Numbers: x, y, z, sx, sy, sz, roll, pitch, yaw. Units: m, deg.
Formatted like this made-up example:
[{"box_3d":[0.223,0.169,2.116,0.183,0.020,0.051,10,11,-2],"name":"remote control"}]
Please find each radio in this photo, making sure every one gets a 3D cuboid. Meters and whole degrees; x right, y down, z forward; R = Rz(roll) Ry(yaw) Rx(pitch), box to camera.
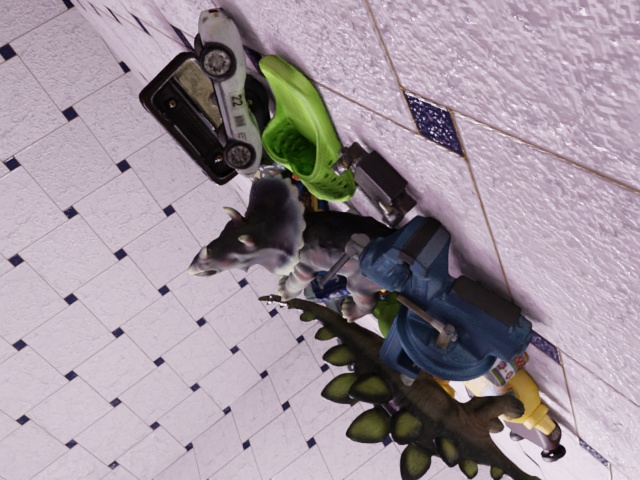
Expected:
[{"box_3d":[-0.219,-0.221,1.005,0.229,0.131,0.073,50,175,-29],"name":"radio"}]

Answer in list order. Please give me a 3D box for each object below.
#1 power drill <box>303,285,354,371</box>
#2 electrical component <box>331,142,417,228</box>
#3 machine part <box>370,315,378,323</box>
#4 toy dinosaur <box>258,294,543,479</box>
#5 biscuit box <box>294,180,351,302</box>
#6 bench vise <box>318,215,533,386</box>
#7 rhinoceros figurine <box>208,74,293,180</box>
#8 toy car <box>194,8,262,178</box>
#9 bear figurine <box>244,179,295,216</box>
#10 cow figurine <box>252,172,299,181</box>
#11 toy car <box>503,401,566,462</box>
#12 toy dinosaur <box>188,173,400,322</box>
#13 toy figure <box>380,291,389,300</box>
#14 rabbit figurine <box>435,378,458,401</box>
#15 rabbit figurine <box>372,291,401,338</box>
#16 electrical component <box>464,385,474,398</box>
[{"box_3d":[0.043,0.135,1.000,0.207,0.086,0.232,64,158,-2],"name":"power drill"},{"box_3d":[0.055,-0.061,0.576,0.102,0.045,0.078,47,172,-3],"name":"electrical component"},{"box_3d":[0.112,0.115,1.186,0.243,0.079,0.079,42,173,26],"name":"machine part"},{"box_3d":[0.112,0.200,0.758,0.472,0.198,0.105,37,132,29],"name":"toy dinosaur"},{"box_3d":[-0.002,-0.003,0.874,0.059,0.063,0.203,63,-170,-66],"name":"biscuit box"},{"box_3d":[0.112,0.093,0.626,0.224,0.129,0.240,22,139,8],"name":"bench vise"},{"box_3d":[-0.085,-0.147,0.771,0.112,0.073,0.190,28,150,36],"name":"rhinoceros figurine"},{"box_3d":[-0.106,-0.169,0.643,0.074,0.056,0.201,-116,14,-52],"name":"toy car"},{"box_3d":[-0.034,-0.029,1.049,0.196,0.132,0.120,48,-157,25],"name":"bear figurine"},{"box_3d":[-0.094,-0.139,0.940,0.127,0.085,0.195,42,177,-22],"name":"cow figurine"},{"box_3d":[0.345,0.300,0.895,0.089,0.053,0.202,61,177,8],"name":"toy car"},{"box_3d":[0.040,0.020,0.719,0.405,0.131,0.192,10,155,-9],"name":"toy dinosaur"},{"box_3d":[0.106,0.075,1.056,0.154,0.064,0.058,44,138,-19],"name":"toy figure"},{"box_3d":[0.215,0.274,1.061,0.163,0.173,0.121,47,172,43],"name":"rabbit figurine"},{"box_3d":[0.159,0.154,0.978,0.170,0.121,0.159,44,-164,-52],"name":"rabbit figurine"},{"box_3d":[0.269,0.241,0.888,0.075,0.048,0.119,74,177,-80],"name":"electrical component"}]
